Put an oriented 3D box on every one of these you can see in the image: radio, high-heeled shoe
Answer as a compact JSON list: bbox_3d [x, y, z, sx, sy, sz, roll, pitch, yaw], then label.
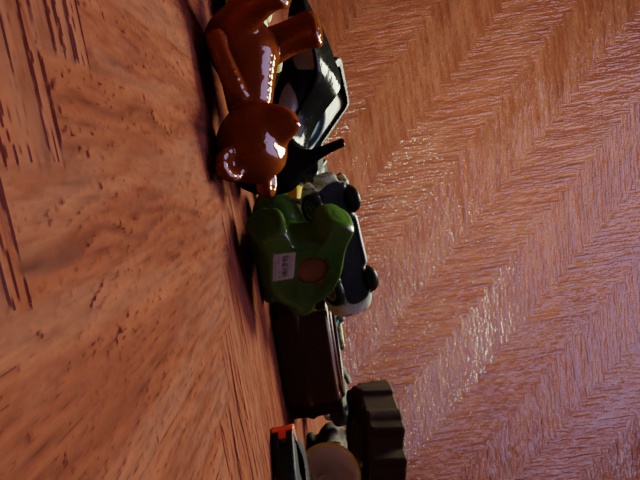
[{"bbox_3d":[-0.025,-0.254,1.056,0.229,0.073,0.131,-60,154,-31],"label":"radio"},{"bbox_3d":[-0.050,-0.179,0.676,0.086,0.145,0.248,26,50,-64],"label":"high-heeled shoe"}]

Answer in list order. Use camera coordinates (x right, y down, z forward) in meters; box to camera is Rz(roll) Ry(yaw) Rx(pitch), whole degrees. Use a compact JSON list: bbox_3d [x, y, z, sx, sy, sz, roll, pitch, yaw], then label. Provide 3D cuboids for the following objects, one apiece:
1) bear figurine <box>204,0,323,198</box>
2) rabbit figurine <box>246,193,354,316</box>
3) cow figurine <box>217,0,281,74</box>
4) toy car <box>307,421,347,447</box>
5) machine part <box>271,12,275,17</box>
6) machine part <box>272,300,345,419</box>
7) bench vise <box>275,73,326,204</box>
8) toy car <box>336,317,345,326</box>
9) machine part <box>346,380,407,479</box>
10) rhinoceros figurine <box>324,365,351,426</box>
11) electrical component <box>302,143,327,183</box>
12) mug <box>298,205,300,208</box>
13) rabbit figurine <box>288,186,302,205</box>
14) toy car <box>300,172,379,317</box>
[{"bbox_3d":[-0.058,-0.153,0.561,0.120,0.132,0.196,24,49,-59],"label":"bear figurine"},{"bbox_3d":[-0.033,0.004,0.682,0.170,0.121,0.158,-121,-159,-54],"label":"rabbit figurine"},{"bbox_3d":[-0.093,-0.252,0.704,0.098,0.068,0.167,41,36,-78],"label":"cow figurine"},{"bbox_3d":[0.022,0.368,0.880,0.202,0.089,0.053,-87,170,-73],"label":"toy car"},{"bbox_3d":[-0.107,-0.398,0.835,0.243,0.079,0.079,-91,172,-81],"label":"machine part"},{"bbox_3d":[-0.014,0.158,0.846,0.201,0.087,0.201,-74,154,-84],"label":"machine part"},{"bbox_3d":[-0.048,-0.154,0.848,0.240,0.129,0.223,10,71,-82],"label":"bench vise"},{"bbox_3d":[-0.004,0.157,1.105,0.161,0.109,0.103,99,9,-59],"label":"toy car"},{"bbox_3d":[0.076,0.295,0.776,0.179,0.056,0.179,-178,-91,-82],"label":"machine part"},{"bbox_3d":[0.017,0.248,0.990,0.112,0.073,0.190,78,-10,-57],"label":"rhinoceros figurine"},{"bbox_3d":[-0.019,-0.122,0.996,0.075,0.048,0.119,-62,156,-44],"label":"electrical component"},{"bbox_3d":[-0.020,0.015,0.813,0.109,0.107,0.081,44,-13,-12],"label":"mug"},{"bbox_3d":[-0.002,-0.003,0.953,0.173,0.122,0.162,16,86,-65],"label":"rabbit figurine"},{"bbox_3d":[0.025,0.007,0.740,0.056,0.073,0.201,2,-72,60],"label":"toy car"}]
